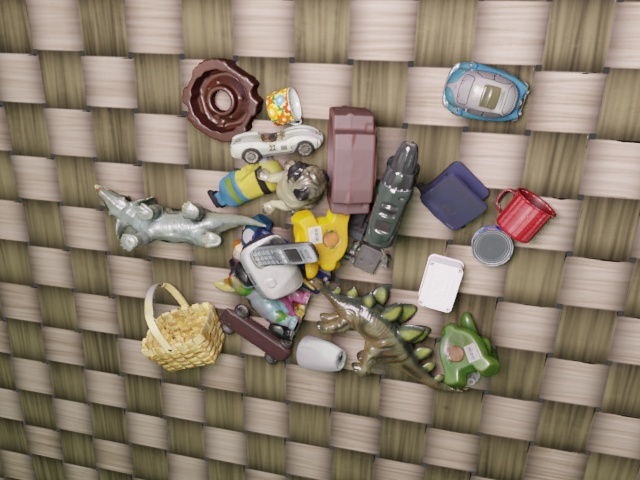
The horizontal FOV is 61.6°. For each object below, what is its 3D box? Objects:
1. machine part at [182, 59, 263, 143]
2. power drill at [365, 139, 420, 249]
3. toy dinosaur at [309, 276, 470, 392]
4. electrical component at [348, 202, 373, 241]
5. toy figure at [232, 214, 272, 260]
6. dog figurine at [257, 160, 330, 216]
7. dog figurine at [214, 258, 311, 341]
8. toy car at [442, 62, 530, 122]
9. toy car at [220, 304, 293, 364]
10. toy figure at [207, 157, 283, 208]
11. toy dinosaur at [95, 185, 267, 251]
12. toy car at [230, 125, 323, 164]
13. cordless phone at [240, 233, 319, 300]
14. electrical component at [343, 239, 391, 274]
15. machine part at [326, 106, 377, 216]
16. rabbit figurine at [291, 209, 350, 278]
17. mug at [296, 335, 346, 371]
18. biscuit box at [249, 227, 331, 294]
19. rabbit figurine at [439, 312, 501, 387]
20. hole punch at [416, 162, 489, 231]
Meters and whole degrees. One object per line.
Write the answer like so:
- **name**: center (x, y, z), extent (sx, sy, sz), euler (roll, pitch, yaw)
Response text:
- **machine part**: center (-0.213, -0.307, 1.185), extent (0.180, 0.056, 0.179), euler (5, 111, 12)
- **power drill**: center (0.158, -0.109, 1.083), extent (0.086, 0.207, 0.231), euler (16, 115, 1)
- **toy dinosaur**: center (0.154, 0.233, 1.262), extent (0.198, 0.105, 0.471), euler (-40, 106, 19)
- **electrical component**: center (0.080, -0.029, 1.200), extent (0.048, 0.075, 0.119), euler (21, 109, 7)
- **toy figure**: center (-0.171, 0.006, 1.287), extent (0.154, 0.057, 0.064), euler (-53, 51, 25)
- **dog figurine**: center (-0.019, -0.112, 1.112), extent (0.191, 0.172, 0.121), euler (-1, 108, 52)
- **dog figurine**: center (-0.137, 0.133, 1.271), extent (0.219, 0.108, 0.191), euler (28, 152, 6)
- **toy car**: center (0.319, -0.278, 1.038), extent (0.162, 0.103, 0.109), euler (19, 114, 9)
- **toy car**: center (-0.160, 0.236, 1.367), extent (0.202, 0.053, 0.089), euler (35, 124, -4)
- **toy figure**: center (-0.165, -0.126, 1.225), extent (0.180, 0.082, 0.089), euler (-30, 112, 17)
- **toy dinosaur**: center (-0.329, -0.040, 1.266), extent (0.405, 0.192, 0.131), euler (7, 100, -5)
- **toy car**: center (-0.093, -0.209, 1.157), extent (0.202, 0.074, 0.056), euler (-8, 124, 1)
- **cordless phone**: center (-0.063, 0.054, 1.117), extent (0.184, 0.089, 0.146), euler (-3, 124, 37)
- **electrical component**: center (0.109, 0.037, 1.232), extent (0.102, 0.045, 0.078), euler (29, 112, 2)
- **machine part**: center (0.061, -0.163, 1.084), extent (0.087, 0.201, 0.201), euler (2, 110, -4)
- **rabbit figurine**: center (-0.002, -0.004, 1.181), extent (0.122, 0.173, 0.162), euler (-22, 109, -18)
- **mug**: center (0.012, 0.289, 1.316), extent (0.107, 0.081, 0.109), euler (5, 148, 36)
- **biscuit box**: center (-0.073, 0.048, 1.243), extent (0.202, 0.059, 0.062), euler (29, 115, -17)
- **rabbit figurine**: center (0.333, 0.252, 1.209), extent (0.121, 0.170, 0.159), euler (-40, 55, 21)
- **hole punch**: center (0.281, -0.085, 1.125), extent (0.142, 0.092, 0.116), euler (42, 117, -7)
